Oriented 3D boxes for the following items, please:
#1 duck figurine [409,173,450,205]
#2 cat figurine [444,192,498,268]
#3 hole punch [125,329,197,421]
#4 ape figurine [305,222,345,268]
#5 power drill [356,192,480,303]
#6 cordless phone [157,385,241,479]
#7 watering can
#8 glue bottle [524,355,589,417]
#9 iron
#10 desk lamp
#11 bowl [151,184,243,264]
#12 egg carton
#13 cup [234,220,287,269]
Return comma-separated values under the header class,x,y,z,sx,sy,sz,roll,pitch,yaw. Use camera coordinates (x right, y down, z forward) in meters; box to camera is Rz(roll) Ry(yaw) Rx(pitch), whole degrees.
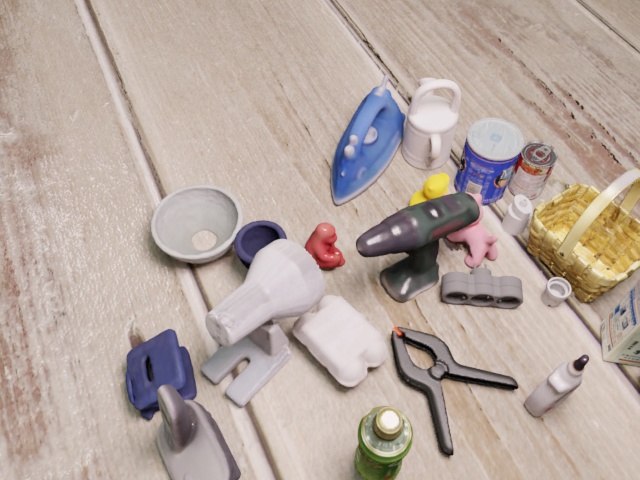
class,x,y,z,sx,sy,sz,roll,pitch,yaw
duck figurine,0.212,-0.083,1.085,0.077,0.086,0.105,32,62,20
cat figurine,0.274,-0.031,1.031,0.067,0.118,0.127,-26,60,-15
hole punch,-0.254,0.209,0.895,0.101,0.091,0.108,-17,58,-10
ape figurine,0.009,0.004,1.026,0.076,0.092,0.078,5,57,5
power drill,0.155,0.015,0.947,0.230,0.208,0.075,-28,60,-17
cordless phone,-0.181,0.283,0.788,0.094,0.185,0.147,-31,61,-18
watering can,0.216,-0.243,1.125,0.101,0.194,0.172,-20,58,-12
glue bottle,0.356,0.206,0.839,0.078,0.173,0.037,-30,61,-17
iron,0.086,-0.202,1.131,0.118,0.141,0.258,20,59,14
desk lamp,-0.092,0.124,0.875,0.117,0.214,0.203,34,64,21
bowl,-0.220,-0.018,1.054,0.167,0.075,0.167,0,57,1
egg carton,0.034,0.163,0.935,0.107,0.069,0.150,-38,64,-22
cup,-0.089,0.032,1.007,0.117,0.095,0.092,28,61,18
